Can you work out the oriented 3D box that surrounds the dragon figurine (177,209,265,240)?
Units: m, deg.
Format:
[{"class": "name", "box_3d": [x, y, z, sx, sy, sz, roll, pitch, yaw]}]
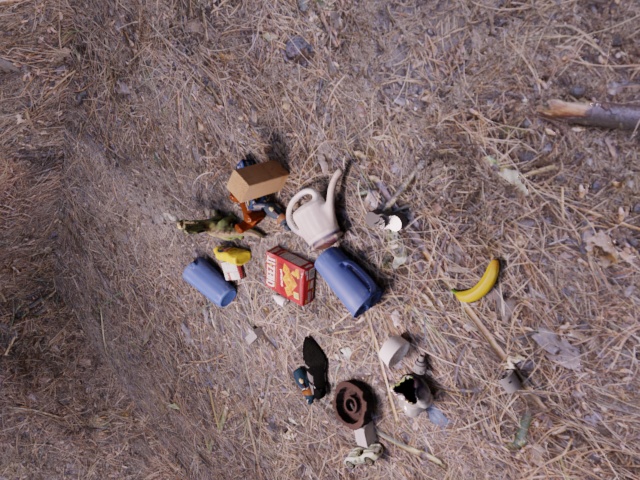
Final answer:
[{"class": "dragon figurine", "box_3d": [-0.444, -0.038, 2.134, 0.412, 0.245, 0.121, 13, 111, 41]}]

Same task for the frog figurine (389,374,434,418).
[{"class": "frog figurine", "box_3d": [0.323, 0.535, 1.755, 0.137, 0.125, 0.156, -2, 141, 35]}]

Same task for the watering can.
[{"class": "watering can", "box_3d": [0.005, -0.090, 1.790, 0.342, 0.105, 0.225, -33, 83, 45]}]
